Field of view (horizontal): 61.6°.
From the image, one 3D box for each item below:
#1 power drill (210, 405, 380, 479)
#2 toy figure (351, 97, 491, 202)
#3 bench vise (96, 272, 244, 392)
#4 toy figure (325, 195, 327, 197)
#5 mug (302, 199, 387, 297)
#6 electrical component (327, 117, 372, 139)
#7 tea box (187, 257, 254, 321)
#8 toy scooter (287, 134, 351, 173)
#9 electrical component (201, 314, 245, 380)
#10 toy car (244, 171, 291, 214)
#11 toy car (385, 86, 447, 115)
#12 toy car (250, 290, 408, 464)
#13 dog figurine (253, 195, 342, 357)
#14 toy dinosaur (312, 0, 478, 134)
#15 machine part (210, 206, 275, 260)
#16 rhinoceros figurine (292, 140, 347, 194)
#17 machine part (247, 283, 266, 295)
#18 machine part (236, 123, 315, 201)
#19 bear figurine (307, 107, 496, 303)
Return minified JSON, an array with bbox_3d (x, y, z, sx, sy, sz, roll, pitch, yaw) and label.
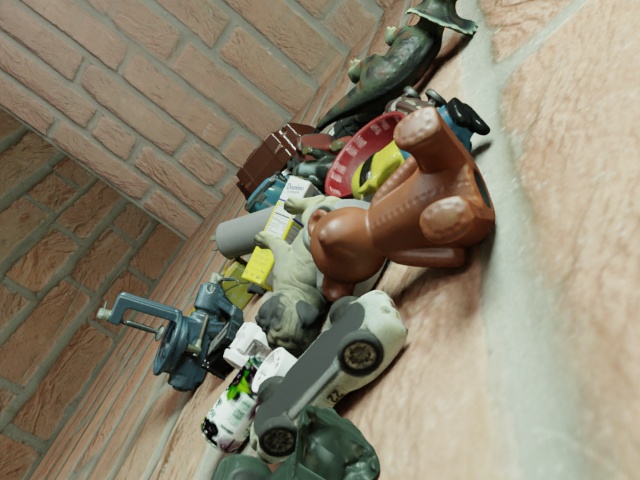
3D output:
[{"bbox_3d":[-0.045,0.233,0.386,0.207,0.086,0.232,-54,10,23],"label":"power drill"},{"bbox_3d":[0.114,-0.095,0.648,0.180,0.082,0.089,-45,20,33],"label":"toy figure"},{"bbox_3d":[-0.265,0.144,0.955,0.129,0.240,0.223,8,77,69],"label":"bench vise"},{"bbox_3d":[-0.003,-0.004,0.827,0.058,0.064,0.154,19,72,38],"label":"toy figure"},{"bbox_3d":[0.029,0.012,0.619,0.081,0.109,0.107,-16,52,57],"label":"mug"},{"bbox_3d":[0.077,-0.253,1.170,0.134,0.058,0.115,-46,18,20],"label":"electrical component"},{"bbox_3d":[-0.196,0.122,1.089,0.169,0.068,0.098,-51,15,6],"label":"tea box"},{"bbox_3d":[-0.008,-0.164,1.071,0.184,0.135,0.075,-24,72,56],"label":"toy scooter"},{"bbox_3d":[-0.135,0.159,0.865,0.119,0.047,0.075,-48,16,20],"label":"electrical component"},{"bbox_3d":[-0.077,-0.075,1.120,0.109,0.103,0.161,-44,-8,17],"label":"toy car"},{"bbox_3d":[0.143,-0.210,0.886,0.089,0.053,0.202,-47,15,9],"label":"toy car"},{"bbox_3d":[0.002,0.131,0.511,0.201,0.056,0.074,-50,21,15],"label":"toy car"},{"bbox_3d":[-0.001,0.042,0.681,0.172,0.121,0.191,-48,30,23],"label":"dog figurine"},{"bbox_3d":[0.139,-0.320,0.999,0.404,0.131,0.192,-51,13,4],"label":"toy dinosaur"},{"bbox_3d":[-0.115,-0.017,1.043,0.243,0.079,0.079,-15,32,25],"label":"machine part"},{"bbox_3d":[0.015,-0.118,0.951,0.190,0.112,0.073,-5,76,53],"label":"rhinoceros figurine"},{"bbox_3d":[-0.089,0.059,0.983,0.084,0.039,0.139,-52,11,-33],"label":"machine part"},{"bbox_3d":[-0.082,-0.170,1.233,0.201,0.087,0.201,-46,-12,24],"label":"machine part"},{"bbox_3d":[0.054,-0.018,0.502,0.196,0.132,0.120,-20,70,27],"label":"bear figurine"}]
